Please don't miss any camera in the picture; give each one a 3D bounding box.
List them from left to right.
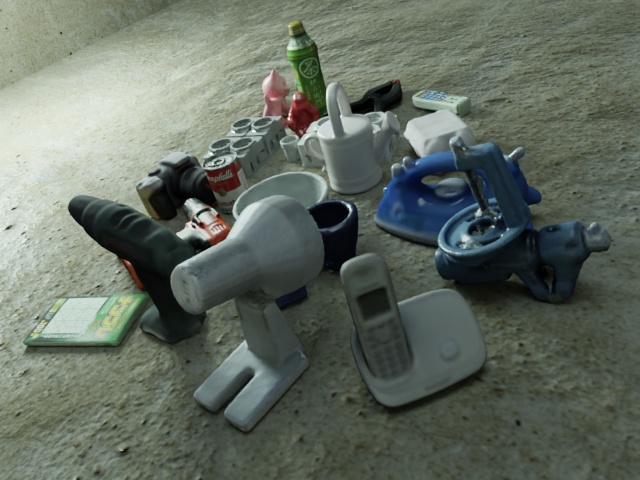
[{"bbox_3d":[-0.273,-0.114,1.141,0.136,0.101,0.143,17,46,39],"label":"camera"}]

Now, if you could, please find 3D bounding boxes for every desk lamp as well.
[{"bbox_3d":[-0.081,0.078,0.688,0.117,0.214,0.204,14,44,37],"label":"desk lamp"}]

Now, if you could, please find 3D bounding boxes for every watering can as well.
[{"bbox_3d":[0.054,-0.191,1.030,0.173,0.194,0.100,-16,34,1],"label":"watering can"}]

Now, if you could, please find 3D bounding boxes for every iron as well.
[{"bbox_3d":[0.189,-0.075,0.856,0.257,0.142,0.119,3,39,27],"label":"iron"}]

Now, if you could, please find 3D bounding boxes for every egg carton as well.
[{"bbox_3d":[0.223,-0.185,1.063,0.107,0.069,0.150,-18,34,-2],"label":"egg carton"}]

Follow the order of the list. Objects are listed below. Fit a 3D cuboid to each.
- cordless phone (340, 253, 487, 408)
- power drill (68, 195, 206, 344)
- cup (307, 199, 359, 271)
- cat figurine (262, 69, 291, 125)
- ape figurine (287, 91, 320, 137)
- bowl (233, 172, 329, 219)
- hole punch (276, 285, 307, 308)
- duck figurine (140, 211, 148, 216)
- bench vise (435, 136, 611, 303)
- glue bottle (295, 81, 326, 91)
[{"bbox_3d":[0.099,0.084,0.630,0.147,0.185,0.094,-23,35,-9],"label":"cordless phone"},{"bbox_3d":[-0.251,0.041,0.816,0.228,0.209,0.076,13,44,36],"label":"power drill"},{"bbox_3d":[0.008,0.003,0.863,0.118,0.095,0.091,-18,34,-2],"label":"cup"},{"bbox_3d":[-0.111,-0.353,1.398,0.067,0.118,0.128,-3,36,18],"label":"cat figurine"},{"bbox_3d":[-0.041,-0.293,1.305,0.077,0.092,0.076,-14,34,4],"label":"ape figurine"},{"bbox_3d":[-0.058,-0.044,0.976,0.167,0.075,0.167,-11,34,8],"label":"bowl"},{"bbox_3d":[-0.084,0.045,0.845,0.108,0.091,0.101,-20,34,-6],"label":"hole punch"},{"bbox_3d":[-0.358,-0.028,1.068,0.077,0.086,0.104,-3,36,18],"label":"duck figurine"},{"bbox_3d":[0.238,-0.035,0.709,0.207,0.220,0.121,-7,35,14],"label":"bench vise"},{"bbox_3d":[-0.034,-0.408,1.393,0.077,0.173,0.037,5,40,29],"label":"glue bottle"}]
